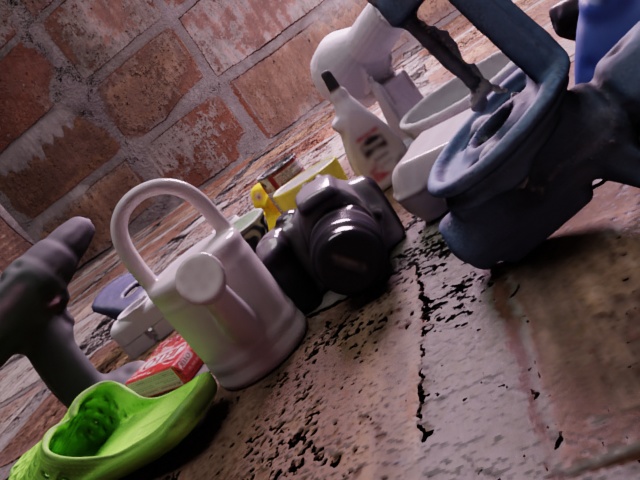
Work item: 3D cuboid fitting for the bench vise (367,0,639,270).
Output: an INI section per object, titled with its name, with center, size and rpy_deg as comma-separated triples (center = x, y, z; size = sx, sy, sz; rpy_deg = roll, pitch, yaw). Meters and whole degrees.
[bench vise]
center = 0.135, -0.110, 0.370
size = 0.207, 0.220, 0.121
rpy_deg = -35, 15, 4

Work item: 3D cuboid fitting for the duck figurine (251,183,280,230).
[duck figurine]
center = -0.080, -0.056, 0.937
size = 0.077, 0.086, 0.104
rpy_deg = -40, 16, -15

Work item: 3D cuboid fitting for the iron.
[iron]
center = 0.268, -0.191, 0.476
size = 0.118, 0.141, 0.259
rpy_deg = -21, 21, 42

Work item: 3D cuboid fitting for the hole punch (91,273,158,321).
[hole punch]
center = -0.296, 0.097, 0.936
size = 0.101, 0.091, 0.109
rpy_deg = -26, 18, 33

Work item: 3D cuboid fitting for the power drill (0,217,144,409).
[power drill]
center = -0.310, 0.112, 0.694
size = 0.075, 0.209, 0.230
rpy_deg = -18, 23, 48

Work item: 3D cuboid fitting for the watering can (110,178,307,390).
[watering can]
center = -0.102, 0.031, 0.512
size = 0.101, 0.194, 0.172
rpy_deg = -45, 18, -30

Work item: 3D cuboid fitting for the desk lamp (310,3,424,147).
[desk lamp]
center = 0.104, -0.231, 0.820
size = 0.118, 0.214, 0.202
rpy_deg = -44, 17, -27

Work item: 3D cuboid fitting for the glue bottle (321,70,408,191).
[glue bottle]
center = 0.052, -0.148, 0.759
size = 0.078, 0.173, 0.037
rpy_deg = -38, 15, -6

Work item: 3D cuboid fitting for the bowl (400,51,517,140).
[bowl]
center = 0.182, -0.152, 0.676
size = 0.167, 0.075, 0.167
rpy_deg = -33, 15, 11

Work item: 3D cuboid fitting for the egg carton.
[egg carton]
center = 0.143, -0.080, 0.553
size = 0.150, 0.069, 0.107
rpy_deg = -23, 19, 39

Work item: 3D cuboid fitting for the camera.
[camera]
center = 0.005, 0.002, 0.546
size = 0.143, 0.101, 0.136
rpy_deg = -34, 15, 8

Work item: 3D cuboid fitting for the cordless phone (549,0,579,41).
[cordless phone]
center = 0.308, -0.297, 0.628
size = 0.094, 0.185, 0.147
rpy_deg = -40, 16, -16
